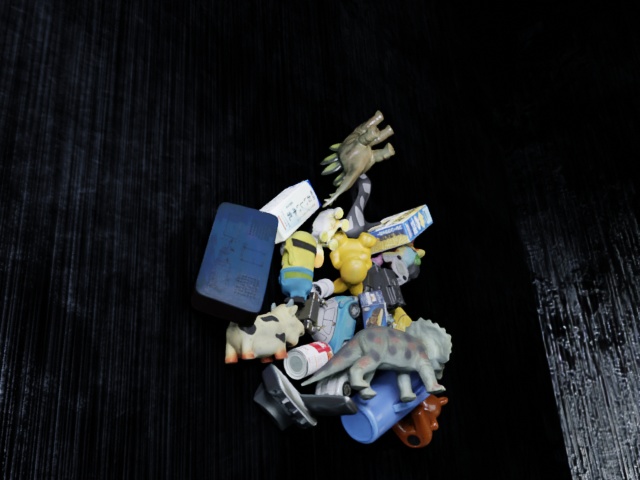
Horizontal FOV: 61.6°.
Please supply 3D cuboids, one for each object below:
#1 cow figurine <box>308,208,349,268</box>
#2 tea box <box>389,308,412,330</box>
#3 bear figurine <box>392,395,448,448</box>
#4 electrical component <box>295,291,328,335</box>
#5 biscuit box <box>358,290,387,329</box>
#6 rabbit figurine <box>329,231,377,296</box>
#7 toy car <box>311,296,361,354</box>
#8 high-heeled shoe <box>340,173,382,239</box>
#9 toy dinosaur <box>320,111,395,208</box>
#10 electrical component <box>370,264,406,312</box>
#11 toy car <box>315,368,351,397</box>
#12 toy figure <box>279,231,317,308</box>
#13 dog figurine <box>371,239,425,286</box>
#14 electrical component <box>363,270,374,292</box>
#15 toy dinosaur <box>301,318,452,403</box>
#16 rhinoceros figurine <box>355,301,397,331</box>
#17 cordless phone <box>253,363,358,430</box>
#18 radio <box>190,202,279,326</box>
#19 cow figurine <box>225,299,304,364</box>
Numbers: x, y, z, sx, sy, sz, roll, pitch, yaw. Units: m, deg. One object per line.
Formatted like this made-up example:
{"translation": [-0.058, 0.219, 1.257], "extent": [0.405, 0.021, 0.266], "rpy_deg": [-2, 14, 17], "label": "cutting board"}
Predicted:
{"translation": [-0.004, -0.005, 1.349], "extent": [0.068, 0.098, 0.167], "rpy_deg": [53, 57, -33], "label": "cow figurine"}
{"translation": [0.203, 0.276, 1.525], "extent": [0.098, 0.068, 0.170], "rpy_deg": [47, 40, -32], "label": "tea box"}
{"translation": [0.279, 0.477, 1.498], "extent": [0.131, 0.120, 0.196], "rpy_deg": [60, 34, -12], "label": "bear figurine"}
{"translation": [-0.024, 0.171, 1.233], "extent": [0.045, 0.078, 0.102], "rpy_deg": [37, 44, -34], "label": "electrical component"}
{"translation": [0.136, 0.227, 1.332], "extent": [0.063, 0.059, 0.202], "rpy_deg": [-102, -177, -64], "label": "biscuit box"}
{"translation": [0.075, 0.066, 1.377], "extent": [0.173, 0.122, 0.162], "rpy_deg": [-103, -154, -73], "label": "rabbit figurine"}
{"translation": [0.025, 0.201, 1.287], "extent": [0.103, 0.109, 0.161], "rpy_deg": [24, 65, -21], "label": "toy car"}
{"translation": [0.085, -0.112, 1.560], "extent": [0.145, 0.086, 0.249], "rpy_deg": [-11, 62, -25], "label": "high-heeled shoe"}
{"translation": [0.101, -0.230, 1.483], "extent": [0.105, 0.198, 0.471], "rpy_deg": [50, 28, -16], "label": "toy dinosaur"}
{"translation": [0.157, 0.138, 1.471], "extent": [0.058, 0.115, 0.134], "rpy_deg": [21, 44, -53], "label": "electrical component"}
{"translation": [0.051, 0.312, 1.283], "extent": [0.056, 0.074, 0.202], "rpy_deg": [64, 34, -19], "label": "toy car"}
{"translation": [-0.050, 0.068, 1.238], "extent": [0.089, 0.082, 0.180], "rpy_deg": [8, 63, -23], "label": "toy figure"}
{"translation": [0.262, 0.046, 1.628], "extent": [0.219, 0.192, 0.108], "rpy_deg": [-34, 98, -40], "label": "dog figurine"}
{"translation": [0.115, 0.115, 1.446], "extent": [0.021, 0.063, 0.094], "rpy_deg": [29, 53, -34], "label": "electrical component"}
{"translation": [0.152, 0.262, 1.231], "extent": [0.405, 0.131, 0.192], "rpy_deg": [13, 51, -22], "label": "toy dinosaur"}
{"translation": [0.136, 0.216, 1.404], "extent": [0.190, 0.112, 0.073], "rpy_deg": [44, 14, -24], "label": "rhinoceros figurine"}
{"translation": [-0.026, 0.313, 1.073], "extent": [0.146, 0.184, 0.089], "rpy_deg": [56, 41, -24], "label": "cordless phone"}
{"translation": [-0.164, 0.042, 1.051], "extent": [0.131, 0.073, 0.230], "rpy_deg": [17, 53, -12], "label": "radio"}
{"translation": [-0.109, 0.186, 1.106], "extent": [0.195, 0.085, 0.127], "rpy_deg": [10, 69, -49], "label": "cow figurine"}
